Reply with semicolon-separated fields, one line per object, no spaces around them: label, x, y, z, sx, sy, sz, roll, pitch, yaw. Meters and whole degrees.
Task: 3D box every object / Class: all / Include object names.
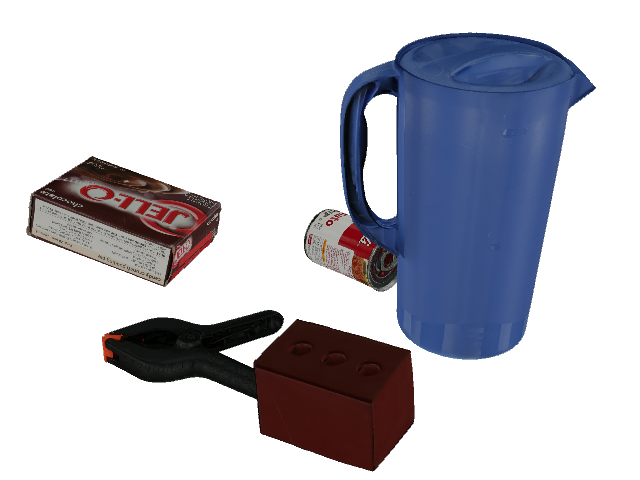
pitcher;0.108;-0.032;0.836;0.149;0.243;0.144;23;35;34
soup can;0.040;0.010;1.208;0.102;0.068;0.068;23;15;39
foam brick;0.008;0.088;0.611;0.078;0.051;0.052;13;32;26
pudding box;-0.140;-0.016;0.772;0.113;0.039;0.090;18;25;10
clamp;-0.113;0.097;0.995;0.171;0.039;0.120;9;26;6
